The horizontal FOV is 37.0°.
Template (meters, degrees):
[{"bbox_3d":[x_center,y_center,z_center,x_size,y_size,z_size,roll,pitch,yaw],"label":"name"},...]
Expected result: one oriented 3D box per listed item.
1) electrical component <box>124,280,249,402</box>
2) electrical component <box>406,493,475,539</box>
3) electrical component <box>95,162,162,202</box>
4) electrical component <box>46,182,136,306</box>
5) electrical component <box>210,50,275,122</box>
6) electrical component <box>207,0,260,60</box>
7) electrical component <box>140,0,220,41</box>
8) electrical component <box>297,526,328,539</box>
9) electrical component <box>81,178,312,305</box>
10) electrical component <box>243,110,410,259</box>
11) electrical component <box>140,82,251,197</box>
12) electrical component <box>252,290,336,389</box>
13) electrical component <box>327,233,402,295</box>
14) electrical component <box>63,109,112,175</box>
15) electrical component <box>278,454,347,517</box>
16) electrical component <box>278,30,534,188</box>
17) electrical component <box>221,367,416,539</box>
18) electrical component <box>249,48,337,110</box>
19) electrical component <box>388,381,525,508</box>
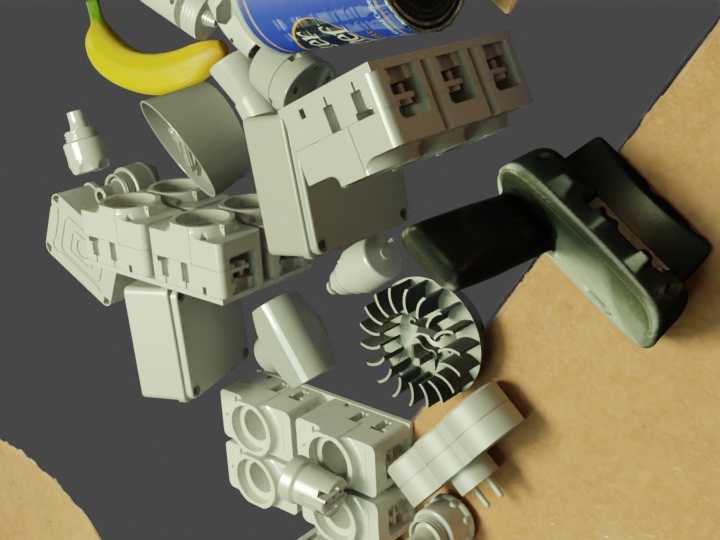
[{"bbox_3d":[-0.157,0.050,0.985,0.056,0.109,0.108,2,109,24],"label":"electrical component"},{"bbox_3d":[0.061,0.217,0.890,0.048,0.062,0.048,18,119,37],"label":"electrical component"},{"bbox_3d":[-0.224,-0.078,1.033,0.043,0.062,0.043,18,119,37],"label":"electrical component"},{"bbox_3d":[-0.259,-0.028,1.089,0.113,0.057,0.078,39,129,25],"label":"electrical component"},{"bbox_3d":[-0.090,-0.147,0.895,0.044,0.044,0.065,-26,93,46],"label":"electrical component"},{"bbox_3d":[-0.080,-0.221,0.852,0.079,0.043,0.077,-37,81,45],"label":"electrical component"},{"bbox_3d":[-0.147,-0.228,0.912,0.081,0.043,0.043,37,129,26],"label":"electrical component"},{"bbox_3d":[-0.009,0.260,0.978,0.089,0.056,0.050,-9,101,45],"label":"electrical component"},{"bbox_3d":[-0.148,-0.032,0.949,0.186,0.105,0.060,14,116,39],"label":"electrical component"},{"bbox_3d":[-0.023,-0.074,0.815,0.056,0.109,0.108,3,109,45],"label":"electrical component"},{"bbox_3d":[-0.140,-0.111,0.926,0.099,0.064,0.099,47,154,32],"label":"electrical component"},{"bbox_3d":[-0.068,0.068,0.961,0.079,0.044,0.077,-33,83,45],"label":"electrical component"},{"bbox_3d":[0.000,0.000,0.872,0.078,0.040,0.040,-33,84,45],"label":"electrical component"},{"bbox_3d":[-0.275,-0.128,1.073,0.043,0.043,0.062,-9,100,45],"label":"electrical component"},{"bbox_3d":[-0.039,0.181,0.897,0.046,0.040,0.040,20,120,29],"label":"electrical component"},{"bbox_3d":[0.035,-0.105,0.717,0.089,0.150,0.061,-19,93,46],"label":"electrical component"},{"bbox_3d":[-0.043,0.169,0.968,0.186,0.060,0.105,14,116,39],"label":"electrical component"},{"bbox_3d":[-0.054,-0.152,0.850,0.047,0.055,0.055,42,131,27],"label":"electrical component"},{"bbox_3d":[0.084,0.153,0.849,0.073,0.052,0.138,52,134,13],"label":"electrical component"}]
